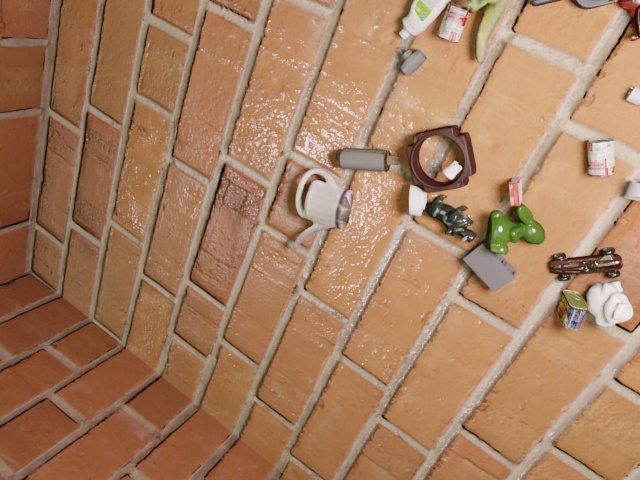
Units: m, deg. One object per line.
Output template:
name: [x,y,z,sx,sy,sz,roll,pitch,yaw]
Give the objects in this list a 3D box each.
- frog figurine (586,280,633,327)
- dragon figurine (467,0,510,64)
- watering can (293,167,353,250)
frog figurine: [0.852,0.198,1.523,0.123,0.135,0.161,17,25,24]
dragon figurine: [0.534,-0.720,1.435,0.242,0.404,0.124,-5,23,22]
watering can: [0.006,-0.097,1.924,0.225,0.342,0.105,19,24,21]
